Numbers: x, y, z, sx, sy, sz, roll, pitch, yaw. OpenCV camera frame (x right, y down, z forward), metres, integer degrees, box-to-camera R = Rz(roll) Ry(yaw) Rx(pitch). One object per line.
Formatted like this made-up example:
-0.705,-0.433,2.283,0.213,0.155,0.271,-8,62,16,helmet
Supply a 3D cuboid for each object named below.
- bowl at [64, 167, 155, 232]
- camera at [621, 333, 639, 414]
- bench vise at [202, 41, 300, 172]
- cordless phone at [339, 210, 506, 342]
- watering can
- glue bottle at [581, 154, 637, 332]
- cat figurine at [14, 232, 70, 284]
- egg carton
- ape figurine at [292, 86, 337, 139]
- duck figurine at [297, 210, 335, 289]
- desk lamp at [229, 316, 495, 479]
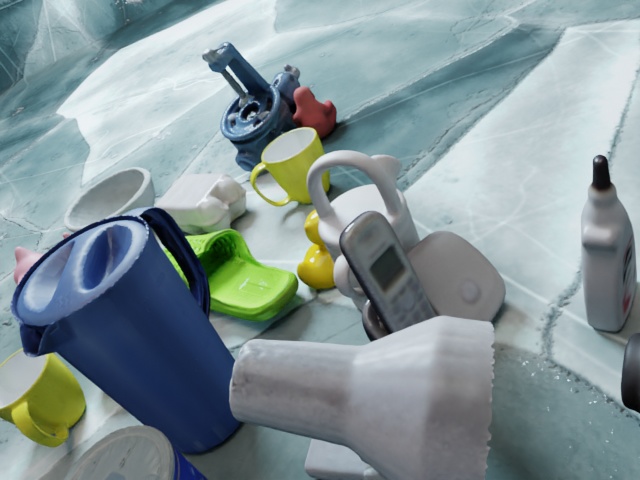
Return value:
-0.353,-0.049,1.003,0.167,0.075,0.167,-16,38,14,bowl
0.301,0.089,0.416,0.136,0.101,0.143,6,47,36,camera
-0.117,-0.255,0.987,0.121,0.220,0.207,-7,41,24,bench vise
0.095,0.029,0.543,0.093,0.185,0.148,18,55,43,cordless phone
0.050,-0.022,0.624,0.100,0.194,0.173,-16,38,14,watering can
0.248,-0.001,0.497,0.037,0.173,0.078,5,47,35,glue bottle
-0.417,0.045,0.892,0.067,0.118,0.128,0,44,32,cat figurine
-0.191,-0.055,0.916,0.149,0.070,0.107,2,45,33,egg carton
-0.016,-0.227,0.998,0.077,0.092,0.076,-11,39,20,ape figurine
0.007,0.003,0.713,0.105,0.086,0.077,-43,39,-20,duck figurine
0.039,0.146,0.412,0.202,0.214,0.118,-8,41,24,desk lamp
